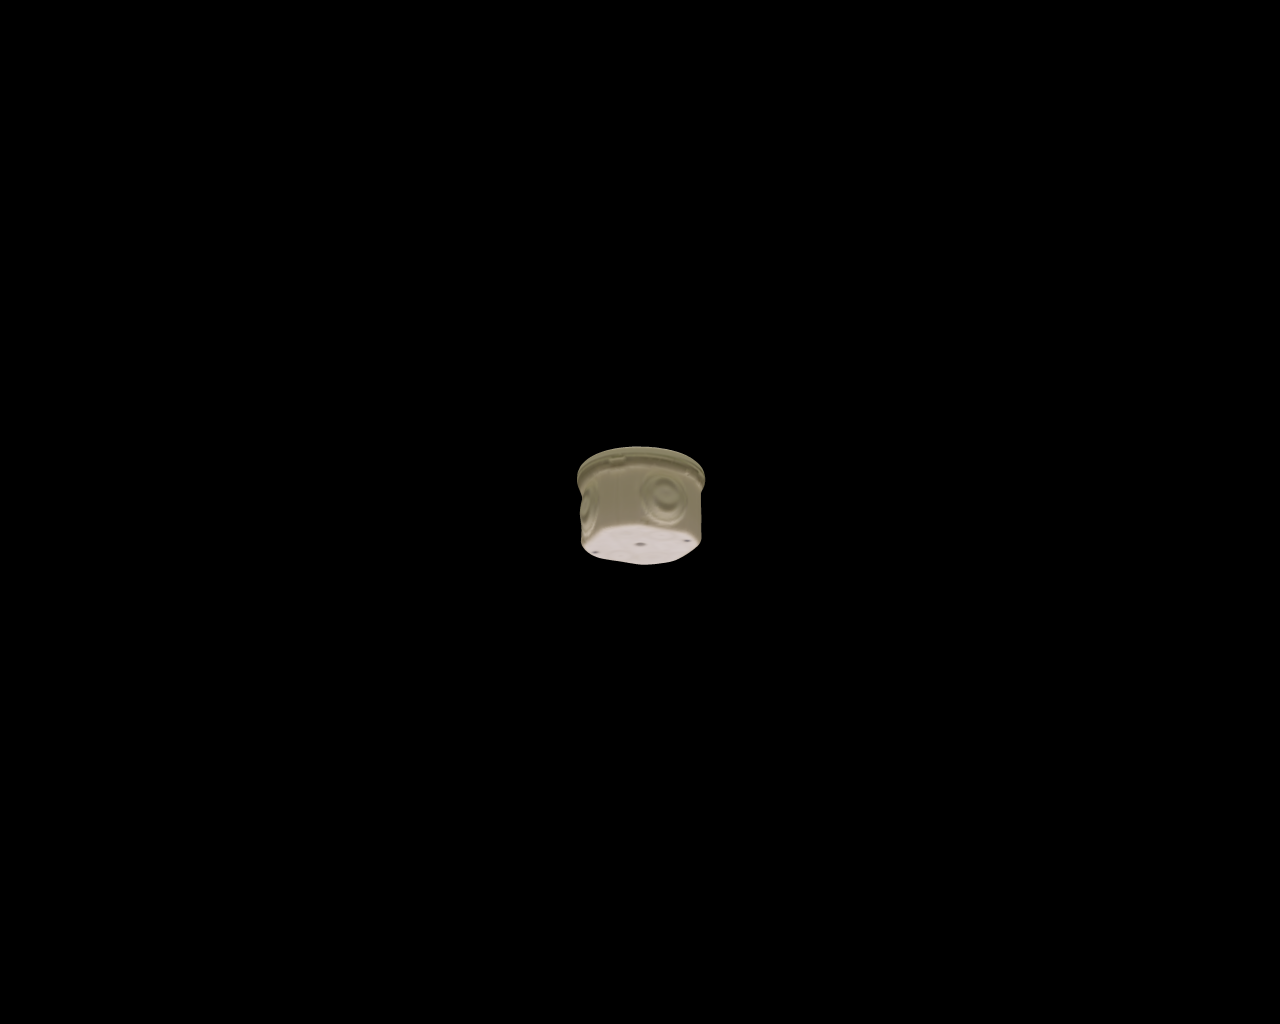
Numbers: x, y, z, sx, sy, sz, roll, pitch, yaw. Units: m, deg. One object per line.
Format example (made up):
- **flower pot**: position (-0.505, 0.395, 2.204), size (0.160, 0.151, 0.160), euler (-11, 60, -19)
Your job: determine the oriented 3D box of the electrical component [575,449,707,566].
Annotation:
- **electrical component**: position (0.001, -0.003, 0.650), size (0.080, 0.051, 0.080), euler (0, -22, 0)
